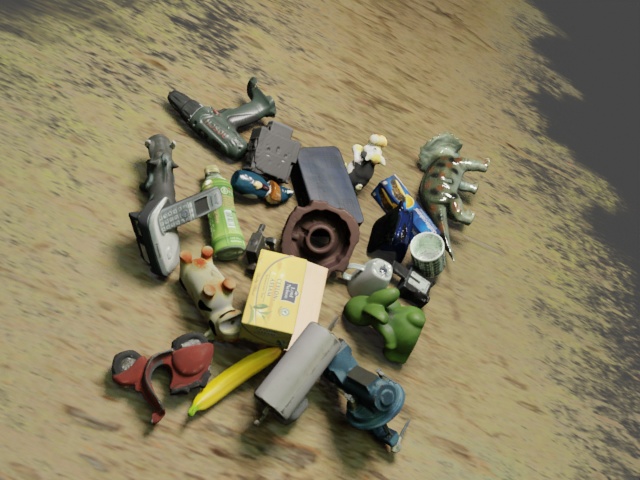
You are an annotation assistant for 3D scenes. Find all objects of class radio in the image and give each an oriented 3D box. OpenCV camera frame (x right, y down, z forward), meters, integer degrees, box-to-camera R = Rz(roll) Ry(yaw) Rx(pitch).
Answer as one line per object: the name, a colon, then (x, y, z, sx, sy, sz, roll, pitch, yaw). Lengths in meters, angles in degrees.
radio: (0.010, -0.120, 1.315, 0.131, 0.073, 0.230, -4, 61, -26)

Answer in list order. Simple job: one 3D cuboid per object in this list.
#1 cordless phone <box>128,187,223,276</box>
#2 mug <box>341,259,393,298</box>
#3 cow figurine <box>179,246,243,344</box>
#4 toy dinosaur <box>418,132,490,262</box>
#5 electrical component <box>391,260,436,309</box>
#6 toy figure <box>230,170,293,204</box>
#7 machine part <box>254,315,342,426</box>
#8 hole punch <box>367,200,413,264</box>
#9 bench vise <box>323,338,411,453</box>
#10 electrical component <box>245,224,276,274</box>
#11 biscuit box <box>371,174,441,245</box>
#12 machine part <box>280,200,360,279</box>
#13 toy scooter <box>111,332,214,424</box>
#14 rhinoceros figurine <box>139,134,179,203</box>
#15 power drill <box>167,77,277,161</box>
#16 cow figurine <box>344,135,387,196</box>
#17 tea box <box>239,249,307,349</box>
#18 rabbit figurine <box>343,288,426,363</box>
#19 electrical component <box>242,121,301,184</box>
cordless phone: (-0.274, -0.026, 1.080, 0.184, 0.146, 0.089, -27, 38, -30)
mug: (0.109, 0.081, 1.214, 0.109, 0.107, 0.081, 32, 51, -6)
cow figurine: (-0.210, 0.120, 1.050, 0.085, 0.127, 0.195, -20, 56, -34)
toy dinosaur: (0.332, -0.139, 1.443, 0.192, 0.131, 0.405, 20, 55, 9)
electrical component: (0.212, 0.102, 1.284, 0.119, 0.047, 0.075, 31, 53, -4)
toy figure: (-0.133, -0.118, 1.250, 0.154, 0.057, 0.064, 19, 25, -33)
machine part: (-0.038, 0.235, 0.972, 0.079, 0.079, 0.243, 38, 70, 1)
hole punch: (0.188, -0.009, 1.306, 0.092, 0.116, 0.142, 33, 53, -13)
bench vise: (0.086, 0.313, 1.043, 0.129, 0.224, 0.240, -42, 113, -32)
electrical component: (-0.128, 0.026, 1.168, 0.045, 0.078, 0.102, 11, 47, 10)
biscuit box: (0.221, -0.069, 1.385, 0.059, 0.062, 0.203, -29, 75, -34)
machine part: (-0.002, -0.004, 1.196, 0.179, 0.056, 0.179, -1, 98, -9)
toy scooter: (-0.269, 0.247, 0.960, 0.184, 0.075, 0.135, -12, 66, -26)
rhinoceros figurine: (-0.341, -0.131, 1.138, 0.073, 0.112, 0.190, 0, 69, -22)
power drill: (-0.225, -0.317, 1.312, 0.207, 0.086, 0.232, -38, 84, -31)
cow figurine: (0.109, -0.184, 1.339, 0.068, 0.167, 0.098, 13, 55, -24)
tea box: (-0.087, 0.110, 1.015, 0.098, 0.068, 0.170, 12, 50, -4)
rabbit figurine: (0.131, 0.174, 1.156, 0.170, 0.159, 0.121, 20, 63, 6)
electrical component: (-0.112, -0.210, 1.272, 0.115, 0.058, 0.134, 15, 89, -33)
